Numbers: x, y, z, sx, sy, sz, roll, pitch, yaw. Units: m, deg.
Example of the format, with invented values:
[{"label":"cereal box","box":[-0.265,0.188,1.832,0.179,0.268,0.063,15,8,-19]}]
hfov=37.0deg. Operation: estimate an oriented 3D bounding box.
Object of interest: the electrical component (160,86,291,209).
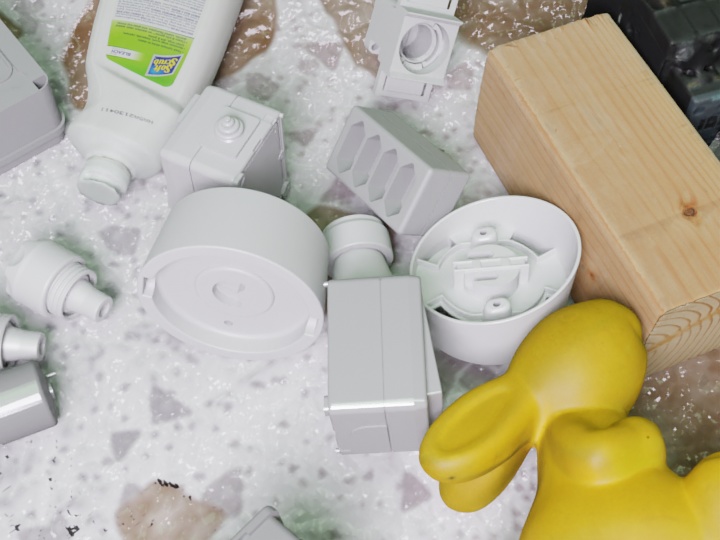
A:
[{"label":"electrical component","box":[-0.086,-0.067,0.669,0.061,0.096,0.061,23,61,13]}]

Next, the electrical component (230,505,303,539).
[{"label":"electrical component","box":[-0.051,0.177,0.521,0.048,0.099,0.100,33,63,32]}]

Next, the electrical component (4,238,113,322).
[{"label":"electrical component","box":[-0.180,0.010,0.652,0.062,0.043,0.043,28,62,14]}]

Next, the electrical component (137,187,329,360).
[{"label":"electrical component","box":[-0.069,-0.002,0.627,0.108,0.108,0.060,8,53,4]}]

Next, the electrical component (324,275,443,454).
[{"label":"electrical component","box":[0.014,0.047,0.595,0.061,0.061,0.096,-4,58,4]}]

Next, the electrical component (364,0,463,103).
[{"label":"electrical component","box":[0.034,-0.161,0.743,0.042,0.081,0.063,5,27,-26]}]

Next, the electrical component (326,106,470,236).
[{"label":"electrical component","box":[0.036,-0.062,0.694,0.076,0.047,0.083,2,33,-44]}]

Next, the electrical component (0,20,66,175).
[{"label":"electrical component","box":[-0.260,-0.122,0.723,0.078,0.057,0.113,-34,65,-19]}]

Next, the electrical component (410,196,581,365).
[{"label":"electrical component","box":[0.079,0.006,0.643,0.099,0.064,0.099,-2,47,2]}]

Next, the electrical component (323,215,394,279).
[{"label":"electrical component","box":[0.000,0.000,0.660,0.045,0.045,0.055,-7,59,-5]}]

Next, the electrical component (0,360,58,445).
[{"label":"electrical component","box":[-0.209,0.080,0.610,0.078,0.040,0.040,-20,61,-12]}]

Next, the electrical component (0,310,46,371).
[{"label":"electrical component","box":[-0.218,0.042,0.632,0.062,0.043,0.043,6,59,1]}]
